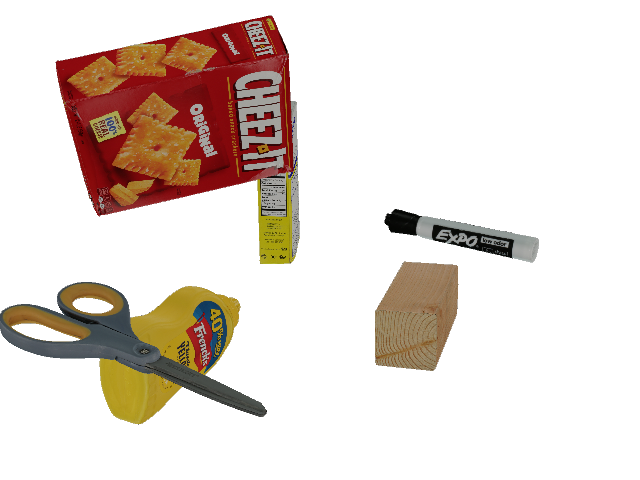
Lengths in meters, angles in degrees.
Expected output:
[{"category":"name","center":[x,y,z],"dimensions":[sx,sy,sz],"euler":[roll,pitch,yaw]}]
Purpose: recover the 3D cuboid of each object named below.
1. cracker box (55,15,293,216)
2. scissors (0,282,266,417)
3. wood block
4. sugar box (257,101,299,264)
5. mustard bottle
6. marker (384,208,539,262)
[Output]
[{"category":"cracker box","center":[-0.137,-0.119,1.055],"dimensions":[0.213,0.072,0.164],"euler":[-13,-38,-10]},{"category":"scissors","center":[-0.116,0.067,0.716],"dimensions":[0.202,0.016,0.096],"euler":[12,28,13]},{"category":"wood block","center":[0.148,0.110,1.609],"dimensions":[0.091,0.090,0.205],"euler":[4,20,15]},{"category":"sugar box","center":[-0.051,-0.069,1.267],"dimensions":[0.048,0.176,0.093],"euler":[-1,23,5]},{"category":"mustard bottle","center":[-0.138,0.099,1.058],"dimensions":[0.058,0.096,0.191],"euler":[10,23,26]},{"category":"marker","center":[0.106,-0.005,0.816],"dimensions":[0.121,0.020,0.020],"euler":[13,5,25]}]
